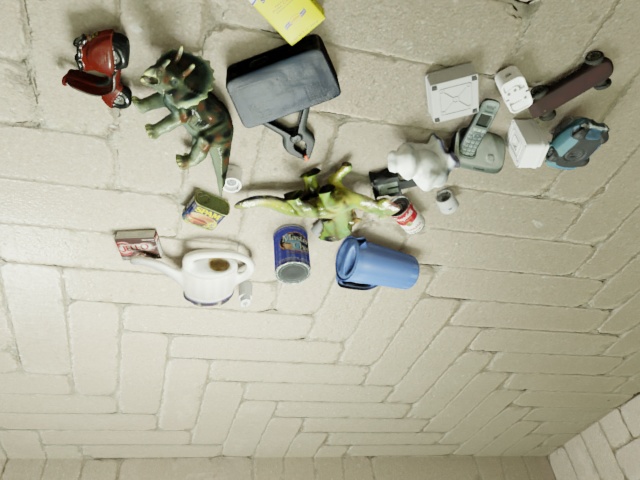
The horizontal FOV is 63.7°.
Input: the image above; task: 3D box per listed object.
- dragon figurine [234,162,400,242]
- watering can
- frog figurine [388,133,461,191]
[{"bbox_3d":[0.004,-0.069,1.363,0.409,0.237,0.125,-12,-136,16],"label":"dragon figurine"},{"bbox_3d":[-0.366,0.103,1.508,0.348,0.106,0.219,0,138,-15],"label":"watering can"},{"bbox_3d":[0.241,-0.182,1.269,0.160,0.139,0.121,-20,168,-14],"label":"frog figurine"}]
